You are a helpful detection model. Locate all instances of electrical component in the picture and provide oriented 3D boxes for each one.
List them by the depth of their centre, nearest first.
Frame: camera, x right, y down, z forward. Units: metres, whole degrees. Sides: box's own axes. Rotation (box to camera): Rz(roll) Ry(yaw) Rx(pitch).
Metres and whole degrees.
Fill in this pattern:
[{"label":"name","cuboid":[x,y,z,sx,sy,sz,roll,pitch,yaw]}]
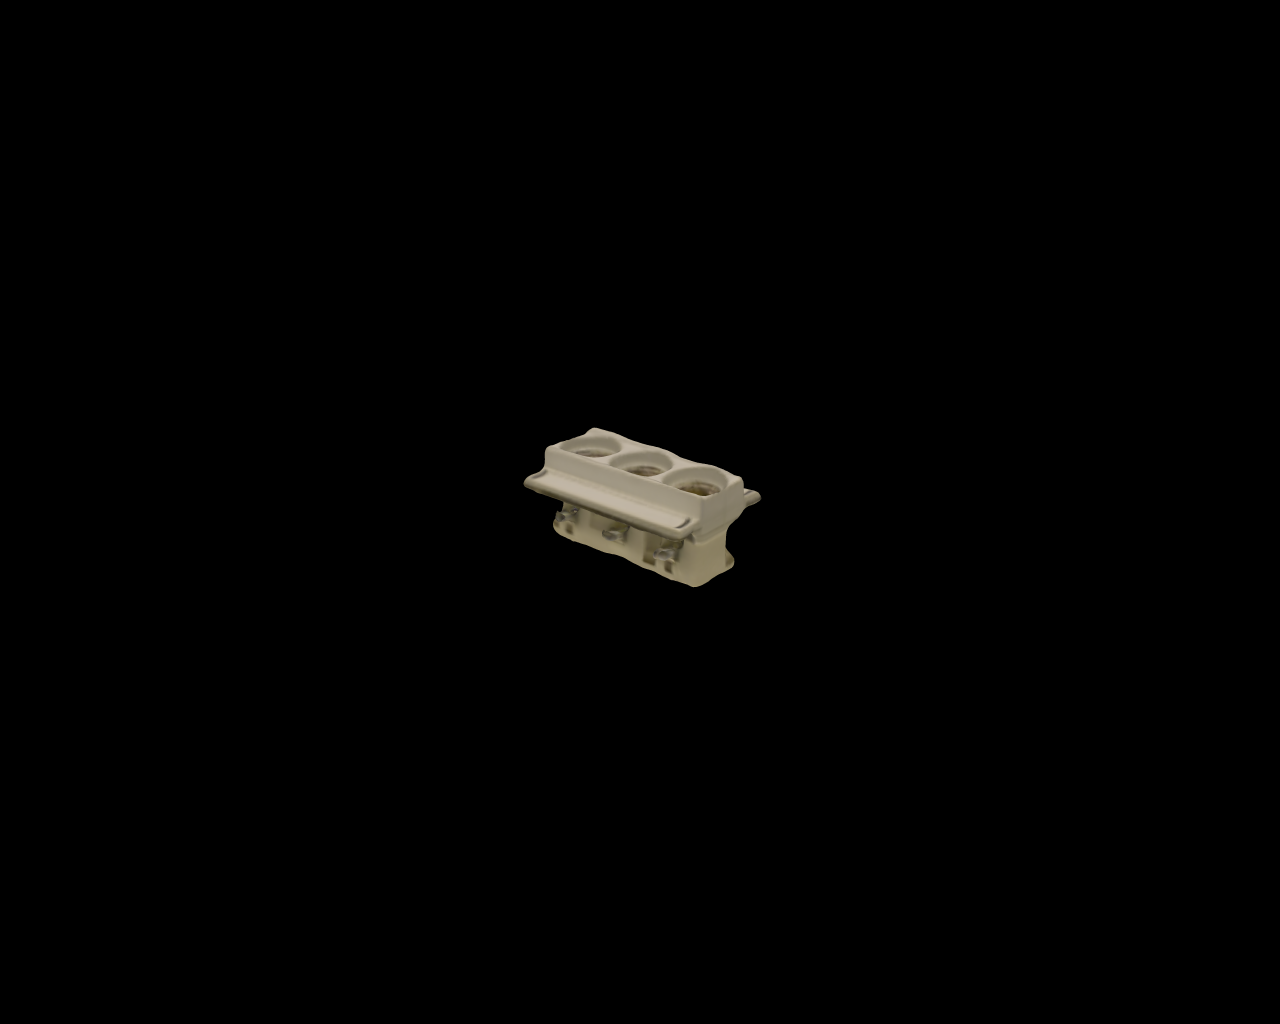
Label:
[{"label":"electrical component","cuboid":[0.001,-0.003,0.650,0.121,0.063,0.079,20,32,36]}]
